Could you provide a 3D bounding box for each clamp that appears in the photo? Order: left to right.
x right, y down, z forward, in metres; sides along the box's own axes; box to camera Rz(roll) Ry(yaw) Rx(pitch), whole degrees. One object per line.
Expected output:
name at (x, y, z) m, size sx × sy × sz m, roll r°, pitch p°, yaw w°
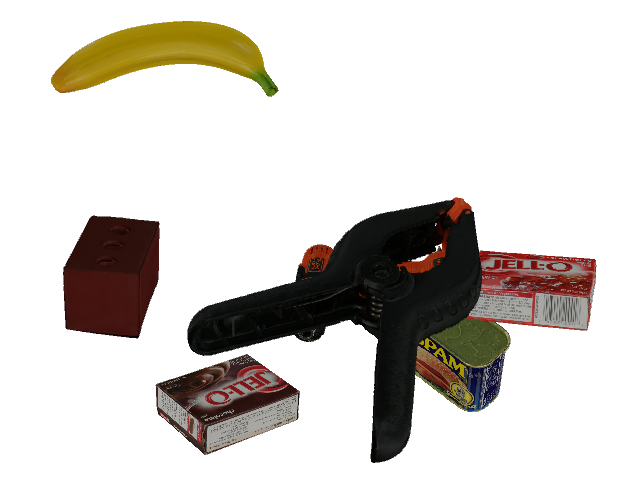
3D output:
clamp at (0.034, 0.036, 0.528) m, size 0.171 × 0.039 × 0.120 m, roll -33°, pitch 58°, yaw -31°

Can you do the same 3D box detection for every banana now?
banana at (-0.137, -0.163, 0.944) m, size 0.197 × 0.069 × 0.037 m, roll -1°, pitch -33°, yaw -4°

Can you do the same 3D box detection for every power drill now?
power drill at (0.060, 0.060, 1.236) m, size 0.187 × 0.057 × 0.184 m, roll 1°, pitch 28°, yaw 5°

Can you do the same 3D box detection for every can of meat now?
can of meat at (0.132, 0.109, 1.046) m, size 0.057 × 0.084 × 0.102 m, roll -35°, pitch 54°, yaw -27°

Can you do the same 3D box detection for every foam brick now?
foam brick at (-0.146, 0.024, 0.752) m, size 0.053 × 0.051 × 0.078 m, roll 6°, pitch 29°, yaw -1°

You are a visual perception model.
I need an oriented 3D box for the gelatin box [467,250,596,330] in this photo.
gelatin box at (0.153, 0.034, 0.778) m, size 0.089 × 0.030 × 0.073 m, roll 5°, pitch 21°, yaw 16°

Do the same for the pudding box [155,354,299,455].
pudding box at (-0.090, 0.158, 1.039) m, size 0.113 × 0.039 × 0.090 m, roll -17°, pitch 29°, yaw -35°
